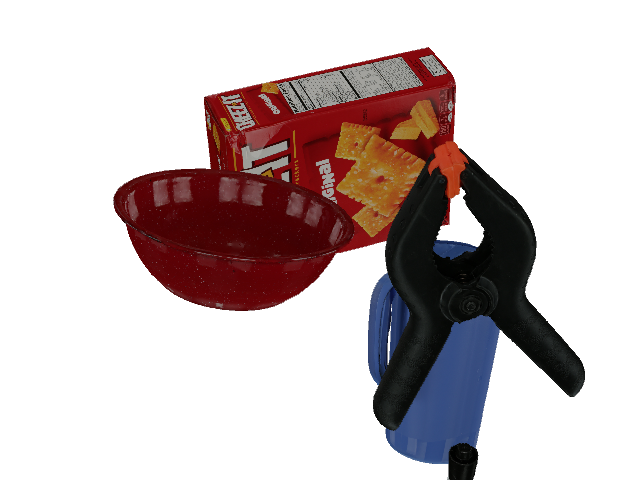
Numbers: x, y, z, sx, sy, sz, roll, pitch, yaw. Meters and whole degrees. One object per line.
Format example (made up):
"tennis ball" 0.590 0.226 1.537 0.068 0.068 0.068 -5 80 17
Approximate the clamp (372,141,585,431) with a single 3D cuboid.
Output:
"clamp" 0.069 0.033 0.575 0.120 0.171 0.039 -21 27 0

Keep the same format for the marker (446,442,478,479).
"marker" 0.089 0.178 0.702 0.020 0.121 0.020 1 36 -1

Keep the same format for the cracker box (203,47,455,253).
"cracker box" 0.013 -0.067 0.959 0.213 0.164 0.072 -15 42 -15

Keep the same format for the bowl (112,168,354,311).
"bowl" -0.061 0.003 0.720 0.162 0.055 0.162 8 21 -3

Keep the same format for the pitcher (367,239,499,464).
"pitcher" 0.130 0.129 1.222 0.149 0.243 0.145 7 17 7
